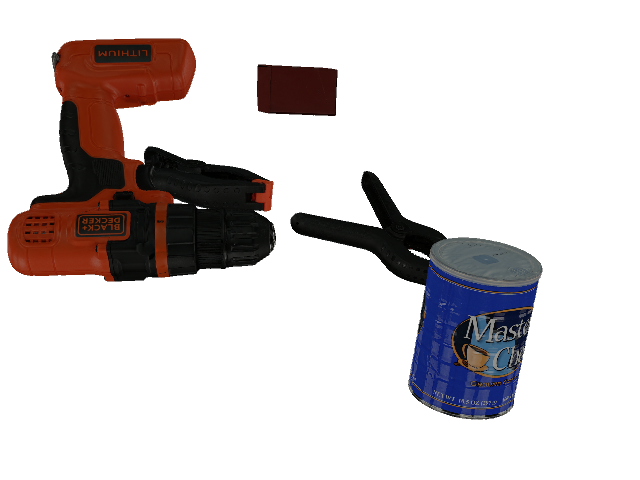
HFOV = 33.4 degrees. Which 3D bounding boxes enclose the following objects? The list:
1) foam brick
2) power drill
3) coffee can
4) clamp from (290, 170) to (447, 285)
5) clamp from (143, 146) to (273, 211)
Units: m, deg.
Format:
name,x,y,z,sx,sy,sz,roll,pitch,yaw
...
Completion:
name,x,y,z,sx,sy,sz,roll,pitch,yaw
foam brick,-0.026,-0.163,1.162,0.078,0.051,0.053,0,11,-18
power drill,-0.127,-0.059,0.773,0.184,0.187,0.057,-1,-30,-5
coffee can,0.143,0.080,0.996,0.103,0.140,0.103,6,20,-3
clamp,0.078,-0.001,1.253,0.210,0.036,0.164,38,42,26
clamp,-0.129,-0.053,0.986,0.172,0.039,0.120,12,26,29
